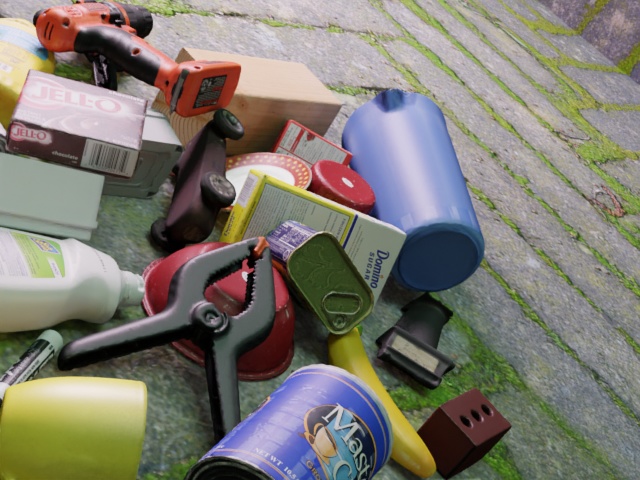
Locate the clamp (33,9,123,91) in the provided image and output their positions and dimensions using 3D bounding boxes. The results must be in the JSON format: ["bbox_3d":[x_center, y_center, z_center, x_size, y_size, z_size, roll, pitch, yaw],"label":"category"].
[{"bbox_3d":[-0.252,-0.216,1.230,0.120,0.039,0.171,56,21,-1],"label":"clamp"}]

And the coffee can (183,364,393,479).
[{"bbox_3d":[-0.021,0.168,0.786,0.103,0.103,0.140,40,36,10],"label":"coffee can"}]

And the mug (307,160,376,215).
[{"bbox_3d":[0.007,-0.030,1.177,0.093,0.082,0.117,32,27,-5],"label":"mug"}]

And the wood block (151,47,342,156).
[{"bbox_3d":[-0.084,-0.160,1.278,0.205,0.090,0.091,-4,45,-50],"label":"wood block"}]

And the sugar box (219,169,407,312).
[{"bbox_3d":[-0.007,0.001,1.095,0.176,0.093,0.048,22,7,-27],"label":"sugar box"}]

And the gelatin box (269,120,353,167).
[{"bbox_3d":[-0.017,-0.089,1.255,0.089,0.073,0.030,29,-4,-9],"label":"gelatin box"}]

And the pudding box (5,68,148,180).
[{"bbox_3d":[-0.213,-0.103,0.944,0.113,0.039,0.090,15,36,-14],"label":"pudding box"}]

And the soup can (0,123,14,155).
[{"bbox_3d":[-0.321,-0.101,0.944,0.068,0.069,0.102,-1,44,-49],"label":"soup can"}]

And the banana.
[{"bbox_3d":[0.048,0.138,1.001,0.069,0.037,0.198,12,35,-32],"label":"banana"}]

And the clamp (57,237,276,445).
[{"bbox_3d":[-0.105,0.070,0.877,0.164,0.036,0.209,29,52,-6],"label":"clamp"}]

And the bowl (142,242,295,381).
[{"bbox_3d":[-0.081,0.052,0.979,0.162,0.055,0.162,27,29,-16],"label":"bowl"}]

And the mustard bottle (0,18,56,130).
[{"bbox_3d":[-0.320,-0.179,1.081,0.096,0.058,0.191,17,31,-11],"label":"mustard bottle"}]

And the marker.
[{"bbox_3d":[-0.223,0.102,0.781,0.020,0.020,0.121,33,27,-2],"label":"marker"}]

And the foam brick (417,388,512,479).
[{"bbox_3d":[0.134,0.183,1.010,0.053,0.051,0.078,46,29,20],"label":"foam brick"}]

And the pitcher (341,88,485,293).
[{"bbox_3d":[0.111,-0.048,1.246,0.149,0.145,0.243,26,31,-29],"label":"pitcher"}]

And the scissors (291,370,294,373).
[{"bbox_3d":[0.010,0.191,0.896,0.096,0.016,0.201,26,29,-11],"label":"scissors"}]

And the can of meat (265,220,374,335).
[{"bbox_3d":[-0.005,0.033,1.030,0.102,0.057,0.084,55,-13,-23],"label":"can of meat"}]

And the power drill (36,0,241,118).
[{"bbox_3d":[-0.181,-0.199,1.135,0.188,0.057,0.184,28,25,16],"label":"power drill"}]

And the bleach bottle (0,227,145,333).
[{"bbox_3d":[-0.244,0.033,0.823,0.250,0.068,0.103,10,36,-43],"label":"bleach bottle"}]
